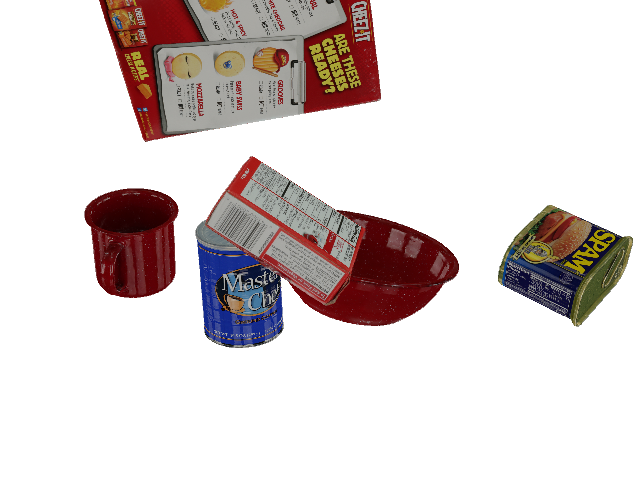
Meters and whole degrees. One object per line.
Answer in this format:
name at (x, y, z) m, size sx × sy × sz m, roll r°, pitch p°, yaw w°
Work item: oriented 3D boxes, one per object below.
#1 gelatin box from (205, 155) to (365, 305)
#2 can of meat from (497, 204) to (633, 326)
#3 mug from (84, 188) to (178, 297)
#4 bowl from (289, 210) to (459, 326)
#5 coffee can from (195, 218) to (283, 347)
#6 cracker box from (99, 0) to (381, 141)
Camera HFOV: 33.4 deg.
gelatin box at (-0.019, -0.007, 0.643) m, size 0.089 × 0.030 × 0.073 m, roll 34°, pitch 22°, yaw -5°
can of meat at (0.225, 0.020, 0.983) m, size 0.084 × 0.057 × 0.101 m, roll 28°, pitch 47°, yaw 29°
mug at (-0.191, 0.011, 1.073) m, size 0.093 × 0.081 × 0.117 m, roll 7°, pitch 32°, yaw 8°
bowl at (0.032, 0.027, 0.893) m, size 0.162 × 0.055 × 0.162 m, roll 10°, pitch 19°, yaw -4°
coffee can at (-0.100, 0.048, 1.334) m, size 0.103 × 0.140 × 0.103 m, roll -2°, pitch 25°, yaw 1°
cracker box at (-0.066, -0.182, 0.900) m, size 0.213 × 0.164 × 0.072 m, roll -11°, pitch 44°, yaw 0°
